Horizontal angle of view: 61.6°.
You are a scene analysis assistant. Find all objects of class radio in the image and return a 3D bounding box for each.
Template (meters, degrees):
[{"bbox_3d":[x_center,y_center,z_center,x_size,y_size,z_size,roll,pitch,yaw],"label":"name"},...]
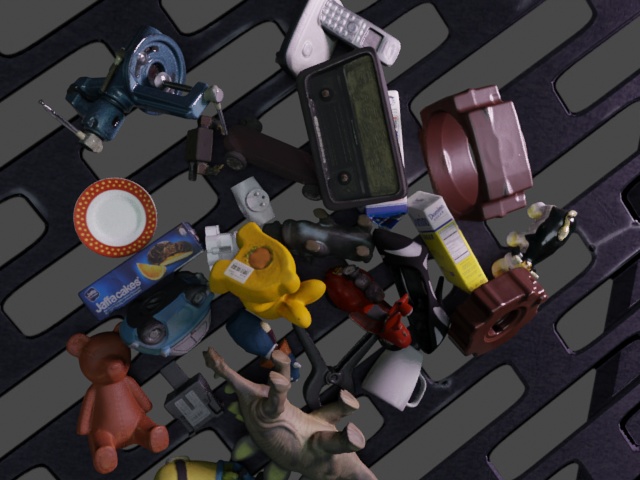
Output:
[{"bbox_3d":[0.050,-0.163,0.827,0.131,0.073,0.229,-12,91,15],"label":"radio"}]

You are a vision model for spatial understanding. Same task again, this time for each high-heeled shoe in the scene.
[{"bbox_3d":[0.144,0.089,0.898,0.248,0.086,0.145,34,67,-38],"label":"high-heeled shoe"}]

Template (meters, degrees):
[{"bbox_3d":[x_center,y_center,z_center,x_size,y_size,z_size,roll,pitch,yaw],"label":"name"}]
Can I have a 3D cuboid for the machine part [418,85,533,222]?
[{"bbox_3d":[0.245,-0.135,0.866,0.087,0.201,0.201,-16,96,-10],"label":"machine part"}]

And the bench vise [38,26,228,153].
[{"bbox_3d":[-0.256,-0.216,0.797,0.241,0.128,0.223,18,62,24],"label":"bench vise"}]

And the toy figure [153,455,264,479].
[{"bbox_3d":[-0.186,0.410,0.897,0.180,0.089,0.082,12,87,-7],"label":"toy figure"}]

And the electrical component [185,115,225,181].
[{"bbox_3d":[-0.185,-0.147,0.866,0.045,0.078,0.102,3,87,-29],"label":"electrical component"}]

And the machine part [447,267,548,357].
[{"bbox_3d":[0.301,0.128,0.917,0.179,0.179,0.056,-31,55,-5],"label":"machine part"}]

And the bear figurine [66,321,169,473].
[{"bbox_3d":[-0.323,0.238,0.850,0.120,0.132,0.195,-8,101,-36],"label":"bear figurine"}]

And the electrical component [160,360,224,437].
[{"bbox_3d":[-0.222,0.259,0.903,0.075,0.048,0.119,-33,100,-6],"label":"electrical component"}]

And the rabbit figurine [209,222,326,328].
[{"bbox_3d":[-0.075,0.072,0.854,0.162,0.173,0.122,18,59,9],"label":"rabbit figurine"}]

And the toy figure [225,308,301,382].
[{"bbox_3d":[-0.090,0.180,0.911,0.154,0.064,0.058,45,49,-14],"label":"toy figure"}]

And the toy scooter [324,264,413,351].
[{"bbox_3d":[0.088,0.101,0.878,0.184,0.135,0.075,43,65,6],"label":"toy scooter"}]

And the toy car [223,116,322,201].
[{"bbox_3d":[-0.063,-0.131,0.891,0.202,0.053,0.089,21,61,-11],"label":"toy car"}]

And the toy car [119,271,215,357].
[{"bbox_3d":[-0.235,0.130,0.872,0.162,0.109,0.102,-38,123,-18],"label":"toy car"}]

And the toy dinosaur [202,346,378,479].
[{"bbox_3d":[-0.016,0.338,0.893,0.471,0.105,0.198,39,113,-5],"label":"toy dinosaur"}]

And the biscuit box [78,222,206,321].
[{"bbox_3d":[-0.284,0.050,0.870,0.203,0.063,0.059,-35,97,-5],"label":"biscuit box"}]

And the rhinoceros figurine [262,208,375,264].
[{"bbox_3d":[-0.002,-0.003,0.887,0.190,0.112,0.073,4,76,-3],"label":"rhinoceros figurine"}]

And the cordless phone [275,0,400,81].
[{"bbox_3d":[0.031,-0.308,0.884,0.184,0.089,0.146,24,90,-14],"label":"cordless phone"}]

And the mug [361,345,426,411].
[{"bbox_3d":[0.143,0.238,0.941,0.109,0.081,0.107,32,80,-10],"label":"mug"}]

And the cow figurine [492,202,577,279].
[{"bbox_3d":[0.382,0.013,0.951,0.068,0.098,0.167,38,88,-16],"label":"cow figurine"}]
